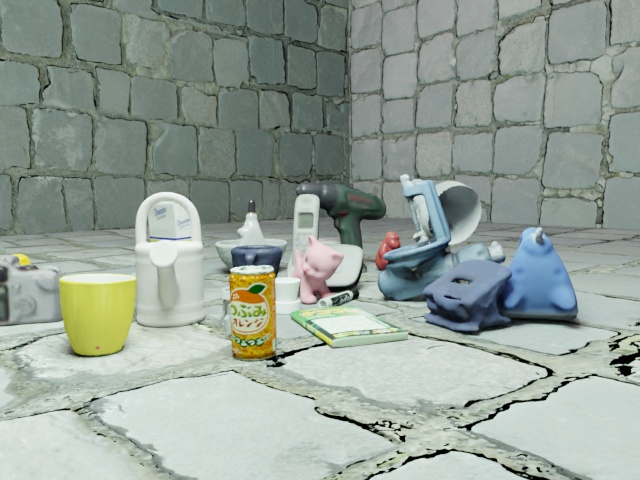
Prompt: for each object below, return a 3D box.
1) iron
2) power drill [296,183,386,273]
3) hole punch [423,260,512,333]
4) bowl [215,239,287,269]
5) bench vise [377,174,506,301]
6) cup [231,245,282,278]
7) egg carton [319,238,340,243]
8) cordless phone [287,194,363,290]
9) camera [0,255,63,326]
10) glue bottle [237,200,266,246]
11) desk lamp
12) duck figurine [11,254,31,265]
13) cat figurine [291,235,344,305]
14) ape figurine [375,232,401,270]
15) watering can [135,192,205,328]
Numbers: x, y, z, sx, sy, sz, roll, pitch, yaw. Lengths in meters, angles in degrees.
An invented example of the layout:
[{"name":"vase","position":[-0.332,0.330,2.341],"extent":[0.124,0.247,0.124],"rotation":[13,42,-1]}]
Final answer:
[{"name":"iron","position":[0.335,0.042,0.911],"extent":[0.118,0.141,0.259],"rotation":[1,6,14]},{"name":"power drill","position":[0.050,-0.028,1.321],"extent":[0.230,0.208,0.075],"rotation":[-4,7,-30]},{"name":"hole punch","position":[0.210,0.077,0.821],"extent":[0.101,0.091,0.108],"rotation":[-4,6,-30]},{"name":"bowl","position":[-0.158,0.040,1.327],"extent":[0.167,0.075,0.167],"rotation":[0,6,0]},{"name":"bench vise","position":[0.204,-0.003,0.987],"extent":[0.207,0.220,0.121],"rotation":[-1,6,-2]},{"name":"cup","position":[-0.113,0.060,1.009],"extent":[0.091,0.095,0.118],"rotation":[0,6,3]},{"name":"egg carton","position":[0.010,0.033,1.411],"extent":[0.150,0.069,0.107],"rotation":[-1,6,-5]},{"name":"cordless phone","position":[0.010,0.004,1.111],"extent":[0.147,0.185,0.094],"rotation":[1,6,13]},{"name":"camera","position":[-0.472,0.071,0.898],"extent":[0.143,0.101,0.136],"rotation":[-2,6,-15]},{"name":"glue bottle","position":[-0.143,0.003,1.199],"extent":[0.078,0.173,0.037],"rotation":[-3,6,-27]},{"name":"desk lamp","position":[0.227,-0.018,1.168],"extent":[0.118,0.213,0.202],"rotation":[-3,6,-20]},{"name":"duck figurine","position":[-0.527,0.068,1.007],"extent":[0.104,0.086,0.078],"rotation":[4,7,37]},{"name":"cat figurine","position":[-0.012,0.048,1.006],"extent":[0.067,0.118,0.127],"rotation":[-4,7,-30]},{"name":"ape figurine","position":[0.167,0.026,1.351],"extent":[0.078,0.092,0.075],"rotation":[-6,8,-42]},{"name":"watering can","position":[-0.222,0.026,0.853],"extent":[0.101,0.194,0.172],"rotation":[-4,7,-32]}]
